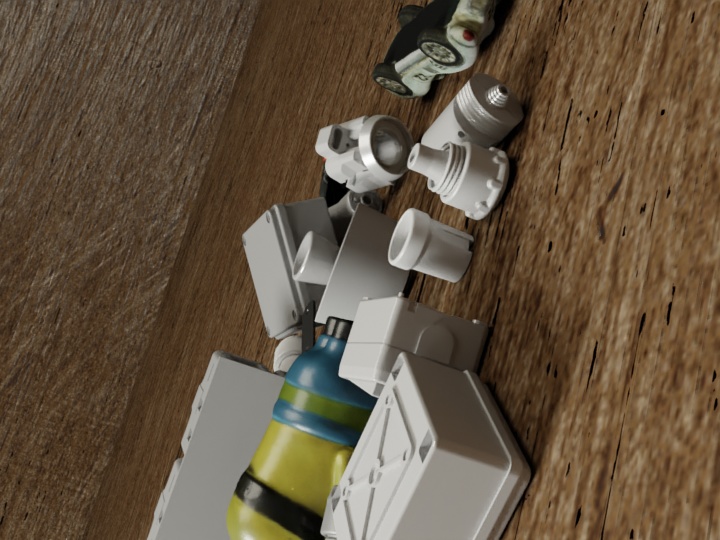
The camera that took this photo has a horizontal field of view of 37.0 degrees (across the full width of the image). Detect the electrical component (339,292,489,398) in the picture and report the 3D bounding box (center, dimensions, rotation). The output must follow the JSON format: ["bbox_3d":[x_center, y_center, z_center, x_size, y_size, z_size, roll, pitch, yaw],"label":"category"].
[{"bbox_3d":[0.028,0.054,0.664,0.096,0.062,0.061,167,122,-74],"label":"electrical component"}]

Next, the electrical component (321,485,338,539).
[{"bbox_3d":[-0.004,0.167,0.669,0.043,0.043,0.062,142,144,-65],"label":"electrical component"}]

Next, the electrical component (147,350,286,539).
[{"bbox_3d":[-0.102,0.172,0.903,0.060,0.105,0.186,-165,94,-76],"label":"electrical component"}]

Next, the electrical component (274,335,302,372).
[{"bbox_3d":[-0.056,0.092,0.968,0.055,0.045,0.045,-89,23,-53],"label":"electrical component"}]

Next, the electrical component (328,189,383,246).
[{"bbox_3d":[-0.008,-0.050,0.989,0.065,0.044,0.044,-41,32,54],"label":"electrical component"}]

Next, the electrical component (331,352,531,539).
[{"bbox_3d":[0.033,0.116,0.573,0.108,0.056,0.108,-110,42,-69],"label":"electrical component"}]

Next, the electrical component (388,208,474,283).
[{"bbox_3d":[0.048,-0.015,0.718,0.040,0.046,0.040,-160,90,-76],"label":"electrical component"}]

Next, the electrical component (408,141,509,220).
[{"bbox_3d":[0.062,-0.063,0.695,0.048,0.062,0.048,-160,90,-76],"label":"electrical component"}]

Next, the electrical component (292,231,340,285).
[{"bbox_3d":[-0.019,-0.002,0.913,0.044,0.065,0.044,-160,90,-76],"label":"electrical component"}]

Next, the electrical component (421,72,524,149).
[{"bbox_3d":[0.078,-0.099,0.725,0.081,0.043,0.043,133,153,-56],"label":"electrical component"}]

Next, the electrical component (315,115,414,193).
[{"bbox_3d":[0.010,-0.102,0.935,0.057,0.078,0.058,-11,58,49],"label":"electrical component"}]

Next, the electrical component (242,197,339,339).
[{"bbox_3d":[-0.058,0.000,0.984,0.109,0.056,0.108,149,107,-67],"label":"electrical component"}]

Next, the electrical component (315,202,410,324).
[{"bbox_3d":[0.000,0.000,0.840,0.099,0.064,0.099,-160,90,-76],"label":"electrical component"}]
